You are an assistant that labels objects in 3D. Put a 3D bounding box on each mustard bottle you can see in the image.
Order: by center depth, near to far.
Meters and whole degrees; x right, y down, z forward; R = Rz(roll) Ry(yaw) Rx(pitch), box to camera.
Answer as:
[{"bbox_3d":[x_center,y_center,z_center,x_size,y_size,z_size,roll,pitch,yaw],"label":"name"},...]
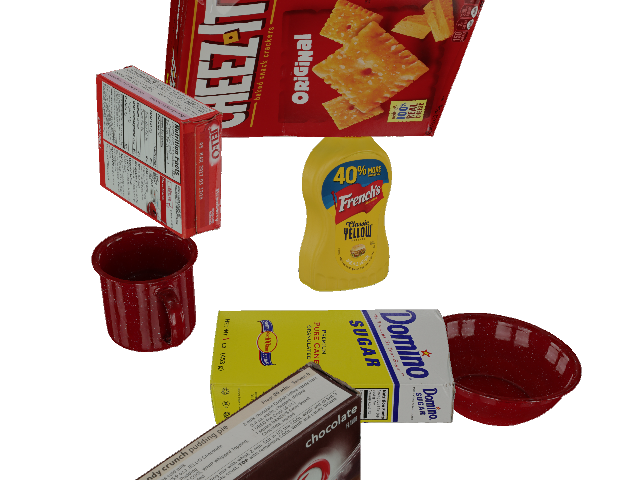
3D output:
[{"bbox_3d":[0.027,-0.048,1.086,0.096,0.192,0.058,-7,19,-27],"label":"mustard bottle"}]

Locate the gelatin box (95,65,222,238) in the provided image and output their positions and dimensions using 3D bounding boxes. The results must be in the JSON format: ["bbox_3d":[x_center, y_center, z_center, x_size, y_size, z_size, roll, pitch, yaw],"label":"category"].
[{"bbox_3d":[-0.093,-0.052,0.616,0.030,0.073,0.089,-23,39,-38],"label":"gelatin box"}]

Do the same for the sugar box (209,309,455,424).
[{"bbox_3d":[0.008,0.093,0.802,0.176,0.048,0.093,-3,33,1],"label":"sugar box"}]

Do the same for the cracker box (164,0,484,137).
[{"bbox_3d":[-0.001,-0.149,0.787,0.213,0.072,0.164,-2,-34,-14],"label":"cracker box"}]

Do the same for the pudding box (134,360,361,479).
[{"bbox_3d":[-0.031,0.121,0.491,0.039,0.090,0.113,30,47,34],"label":"pudding box"}]

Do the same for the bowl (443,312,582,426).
[{"bbox_3d":[0.170,0.133,1.048,0.162,0.055,0.162,5,26,-2],"label":"bowl"}]

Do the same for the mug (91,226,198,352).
[{"bbox_3d":[-0.148,0.051,0.948,0.093,0.081,0.117,-19,37,-27],"label":"mug"}]
